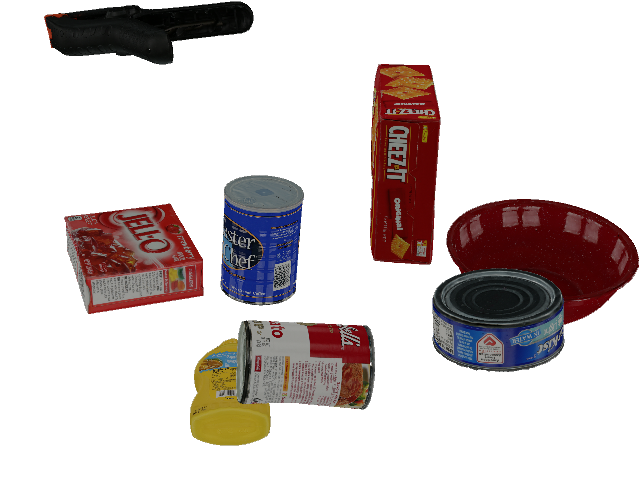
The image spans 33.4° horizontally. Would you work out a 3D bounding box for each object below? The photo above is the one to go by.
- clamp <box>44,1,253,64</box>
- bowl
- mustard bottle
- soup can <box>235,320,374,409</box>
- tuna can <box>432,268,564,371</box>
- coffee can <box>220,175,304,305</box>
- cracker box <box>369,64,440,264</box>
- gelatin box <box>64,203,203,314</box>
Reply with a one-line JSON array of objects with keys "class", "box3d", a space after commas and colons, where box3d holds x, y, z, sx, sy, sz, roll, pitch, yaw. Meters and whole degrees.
[{"class": "clamp", "box3d": [-0.141, -0.167, 0.841, 0.172, 0.039, 0.120, 14, 24, 36]}, {"class": "bowl", "box3d": [0.187, 0.026, 0.921, 0.162, 0.055, 0.162, 1, 33, -1]}, {"class": "mustard bottle", "box3d": [-0.112, 0.181, 1.351, 0.096, 0.058, 0.191, -3, 27, -2]}, {"class": "soup can", "box3d": [-0.014, 0.099, 0.853, 0.102, 0.068, 0.068, 4, -1, -10]}, {"class": "tuna can", "box3d": [0.116, 0.050, 0.696, 0.086, 0.034, 0.086, -4, 23, 2]}, {"class": "coffee can", "box3d": [-0.077, -0.001, 1.393, 0.103, 0.140, 0.103, 4, 27, -2]}, {"class": "cracker box", "box3d": [0.092, -0.092, 1.196, 0.072, 0.164, 0.213, 2, 24, 3]}, {"class": "gelatin box", "box3d": [-0.121, 0.009, 0.683, 0.073, 0.030, 0.089, -8, 29, -18]}]
